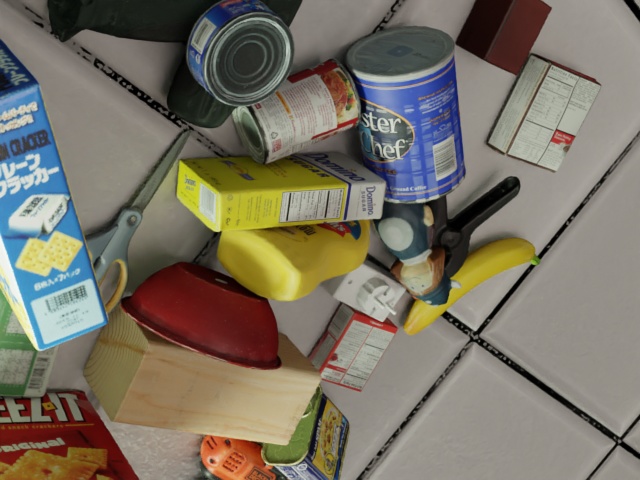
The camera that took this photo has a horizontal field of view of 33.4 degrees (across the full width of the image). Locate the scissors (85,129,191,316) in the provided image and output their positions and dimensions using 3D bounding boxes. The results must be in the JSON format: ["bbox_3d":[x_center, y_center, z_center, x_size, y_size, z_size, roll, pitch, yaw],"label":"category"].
[{"bbox_3d":[-0.191,-0.018,0.969,0.096,0.016,0.202,13,103,-39],"label":"scissors"}]

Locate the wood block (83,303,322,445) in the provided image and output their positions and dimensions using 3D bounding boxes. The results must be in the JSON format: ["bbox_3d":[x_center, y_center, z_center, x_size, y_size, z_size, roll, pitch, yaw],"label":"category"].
[{"bbox_3d":[-0.115,0.133,1.062,0.205,0.091,0.090,17,106,-37],"label":"wood block"}]

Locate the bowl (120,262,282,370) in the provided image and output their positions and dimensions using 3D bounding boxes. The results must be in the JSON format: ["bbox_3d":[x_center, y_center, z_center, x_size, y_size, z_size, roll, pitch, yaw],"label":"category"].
[{"bbox_3d":[-0.100,0.063,0.990,0.161,0.162,0.055,19,95,-38],"label":"bowl"}]

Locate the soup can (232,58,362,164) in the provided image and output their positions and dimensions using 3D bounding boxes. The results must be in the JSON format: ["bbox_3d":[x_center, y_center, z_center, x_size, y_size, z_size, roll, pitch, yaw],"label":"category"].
[{"bbox_3d":[-0.022,-0.119,0.988,0.102,0.069,0.068,-24,127,-17],"label":"soup can"}]

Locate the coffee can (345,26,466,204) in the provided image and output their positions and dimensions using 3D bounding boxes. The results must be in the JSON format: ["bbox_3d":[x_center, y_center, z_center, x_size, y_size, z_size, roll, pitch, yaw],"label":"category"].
[{"bbox_3d":[0.085,-0.121,1.030,0.102,0.103,0.140,-24,127,-18],"label":"coffee can"}]

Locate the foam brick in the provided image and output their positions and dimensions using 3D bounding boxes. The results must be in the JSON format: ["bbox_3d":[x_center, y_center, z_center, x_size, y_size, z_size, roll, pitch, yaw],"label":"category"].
[{"bbox_3d":[0.184,-0.215,1.071,0.051,0.053,0.078,14,109,-37],"label":"foam brick"}]

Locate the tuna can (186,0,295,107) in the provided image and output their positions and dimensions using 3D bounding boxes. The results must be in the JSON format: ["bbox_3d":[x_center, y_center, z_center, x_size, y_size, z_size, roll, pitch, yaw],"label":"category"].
[{"bbox_3d":[-0.064,-0.154,0.875,0.086,0.034,0.086,-19,130,-24],"label":"tuna can"}]

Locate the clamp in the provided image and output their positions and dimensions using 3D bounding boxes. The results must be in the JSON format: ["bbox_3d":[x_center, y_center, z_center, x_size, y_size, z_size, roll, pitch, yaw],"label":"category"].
[{"bbox_3d":[0.147,-0.012,1.171,0.120,0.039,0.172,9,117,-18],"label":"clamp"}]

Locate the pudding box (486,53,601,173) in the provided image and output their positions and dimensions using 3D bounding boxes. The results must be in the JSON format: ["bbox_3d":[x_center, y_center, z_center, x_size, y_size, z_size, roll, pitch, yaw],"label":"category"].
[{"bbox_3d":[0.244,-0.137,1.163,0.089,0.039,0.113,14,107,-36],"label":"pudding box"}]

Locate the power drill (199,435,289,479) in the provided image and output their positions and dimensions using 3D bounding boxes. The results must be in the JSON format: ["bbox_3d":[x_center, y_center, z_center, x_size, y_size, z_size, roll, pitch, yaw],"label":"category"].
[{"bbox_3d":[-0.106,0.313,1.196,0.187,0.057,0.184,-50,127,-1],"label":"power drill"}]

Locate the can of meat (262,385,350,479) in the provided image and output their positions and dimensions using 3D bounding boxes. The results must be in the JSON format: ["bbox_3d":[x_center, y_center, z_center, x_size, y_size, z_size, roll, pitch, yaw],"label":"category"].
[{"bbox_3d":[-0.012,0.219,1.175,0.084,0.058,0.102,52,42,-43],"label":"can of meat"}]

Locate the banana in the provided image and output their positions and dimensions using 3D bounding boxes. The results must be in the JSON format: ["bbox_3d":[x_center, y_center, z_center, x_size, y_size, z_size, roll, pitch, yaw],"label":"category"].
[{"bbox_3d":[0.178,0.044,1.227,0.197,0.037,0.069,-25,125,-17],"label":"banana"}]

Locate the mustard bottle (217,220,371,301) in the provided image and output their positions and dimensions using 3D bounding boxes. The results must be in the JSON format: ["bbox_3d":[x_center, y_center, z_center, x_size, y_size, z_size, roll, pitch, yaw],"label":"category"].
[{"bbox_3d":[-0.007,0.001,1.040,0.191,0.096,0.058,-22,133,-53],"label":"mustard bottle"}]

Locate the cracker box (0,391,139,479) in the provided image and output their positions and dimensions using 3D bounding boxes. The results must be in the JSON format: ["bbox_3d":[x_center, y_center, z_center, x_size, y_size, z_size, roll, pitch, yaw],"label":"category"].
[{"bbox_3d":[-0.254,0.213,0.941,0.163,0.214,0.072,5,112,-34],"label":"cracker box"}]

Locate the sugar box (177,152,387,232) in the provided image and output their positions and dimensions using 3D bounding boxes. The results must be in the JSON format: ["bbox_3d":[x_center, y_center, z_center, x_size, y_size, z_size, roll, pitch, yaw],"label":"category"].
[{"bbox_3d":[-0.035,-0.048,1.004,0.175,0.093,0.048,-8,117,-29],"label":"sugar box"}]

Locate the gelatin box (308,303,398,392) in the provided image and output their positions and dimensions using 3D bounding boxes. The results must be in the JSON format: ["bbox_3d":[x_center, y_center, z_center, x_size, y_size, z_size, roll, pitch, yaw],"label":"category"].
[{"bbox_3d":[0.035,0.120,1.188,0.073,0.030,0.089,22,103,-40],"label":"gelatin box"}]
